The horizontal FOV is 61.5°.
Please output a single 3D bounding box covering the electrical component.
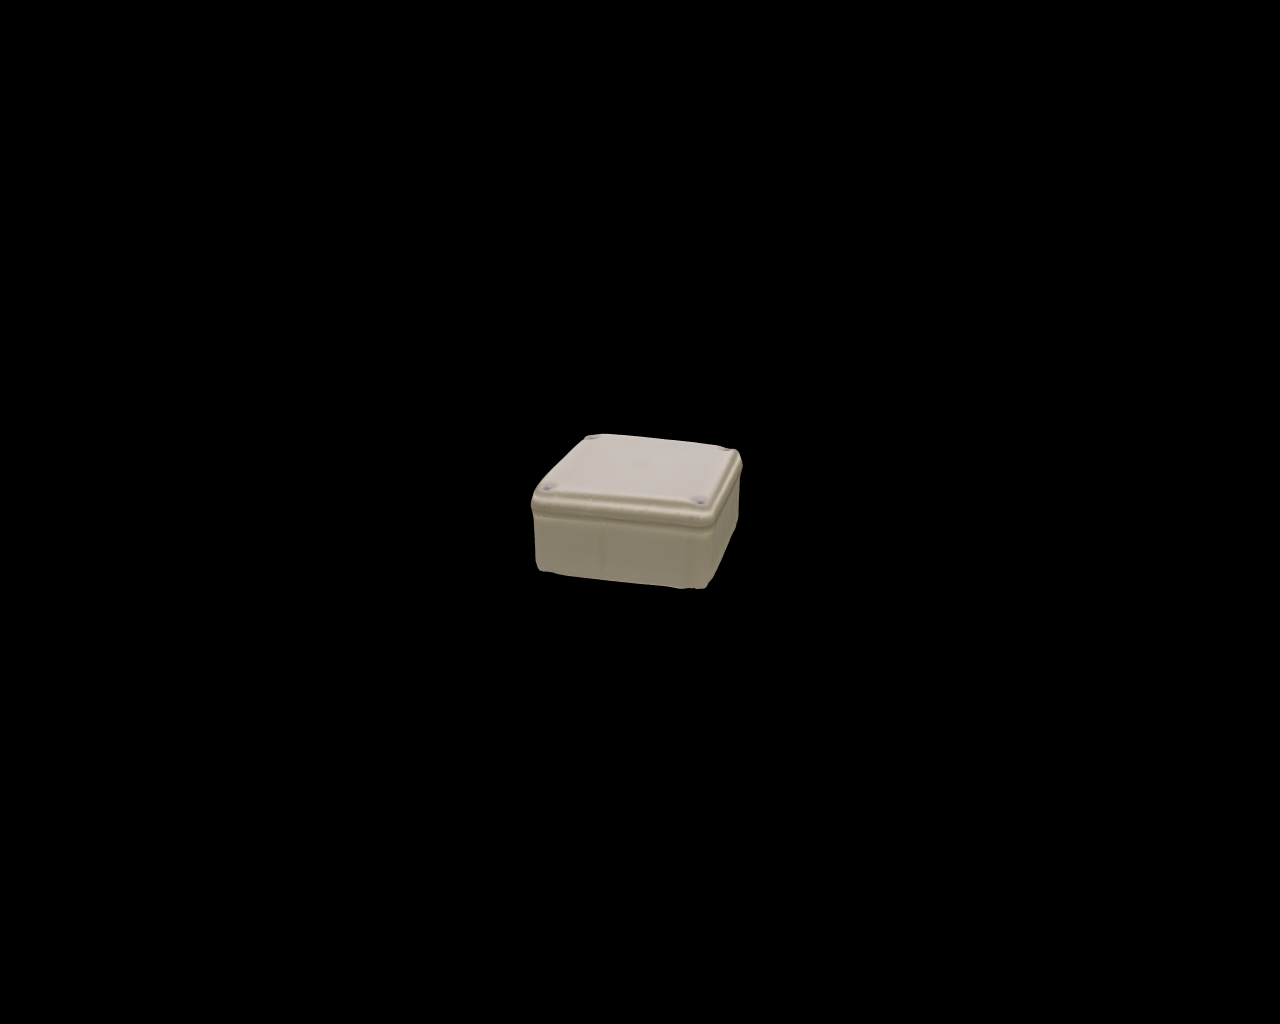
[{"bbox_3d":[0.001,-0.003,0.650,0.109,0.056,0.109,6,24,14],"label":"electrical component"}]
